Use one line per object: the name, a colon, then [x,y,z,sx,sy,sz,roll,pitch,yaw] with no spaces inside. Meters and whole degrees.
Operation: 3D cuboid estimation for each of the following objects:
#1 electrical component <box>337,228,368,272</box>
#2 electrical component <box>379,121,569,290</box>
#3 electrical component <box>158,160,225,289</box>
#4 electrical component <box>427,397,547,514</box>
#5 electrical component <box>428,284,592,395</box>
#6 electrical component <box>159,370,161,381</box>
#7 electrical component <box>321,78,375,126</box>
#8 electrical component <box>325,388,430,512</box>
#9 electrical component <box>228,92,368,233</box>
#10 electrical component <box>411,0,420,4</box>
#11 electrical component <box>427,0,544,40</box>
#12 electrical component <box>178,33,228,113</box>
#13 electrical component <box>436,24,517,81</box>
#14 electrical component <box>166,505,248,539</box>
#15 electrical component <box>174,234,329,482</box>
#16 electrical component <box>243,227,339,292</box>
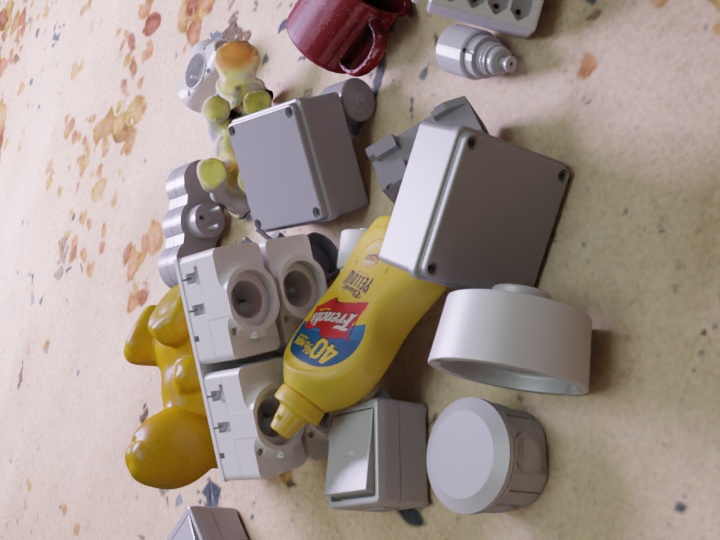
electrical component: [0.000,0.000,0.916,0.040,0.040,0.078,-1,78,51]
electrical component: [0.083,-0.040,0.772,0.056,0.109,0.108,23,98,54]
electrical component: [-0.167,-0.049,1.127,0.074,0.052,0.138,-12,70,48]
electrical component: [0.089,0.132,0.758,0.080,0.051,0.080,-19,65,47]
electrical component: [0.104,0.043,0.725,0.108,0.108,0.060,-4,70,50]
electrical component: [-0.170,0.079,1.094,0.056,0.050,0.089,-39,51,38]
electrical component: [-0.021,-0.150,0.988,0.078,0.040,0.040,-9,72,49]
electrical component: [0.011,0.139,0.844,0.062,0.061,0.096,-20,64,47]
electrical component: [-0.057,-0.096,0.974,0.109,0.056,0.108,-7,100,50]
electrical component: [0.072,-0.259,0.887,0.081,0.064,0.042,-47,48,32]
electrical component: [0.098,-0.213,0.841,0.075,0.083,0.047,-82,7,-87]
electrical component: [-0.165,-0.227,1.185,0.077,0.044,0.079,-40,50,37]
electrical component: [0.094,-0.170,0.851,0.078,0.040,0.040,31,103,50]
electrical component: [-0.143,0.263,0.997,0.061,0.061,0.096,-57,43,23]
electrical component: [-0.075,0.070,0.893,0.060,0.105,0.186,-13,89,45]
electrical component: [-0.071,-0.009,0.979,0.077,0.079,0.044,-36,20,39]
